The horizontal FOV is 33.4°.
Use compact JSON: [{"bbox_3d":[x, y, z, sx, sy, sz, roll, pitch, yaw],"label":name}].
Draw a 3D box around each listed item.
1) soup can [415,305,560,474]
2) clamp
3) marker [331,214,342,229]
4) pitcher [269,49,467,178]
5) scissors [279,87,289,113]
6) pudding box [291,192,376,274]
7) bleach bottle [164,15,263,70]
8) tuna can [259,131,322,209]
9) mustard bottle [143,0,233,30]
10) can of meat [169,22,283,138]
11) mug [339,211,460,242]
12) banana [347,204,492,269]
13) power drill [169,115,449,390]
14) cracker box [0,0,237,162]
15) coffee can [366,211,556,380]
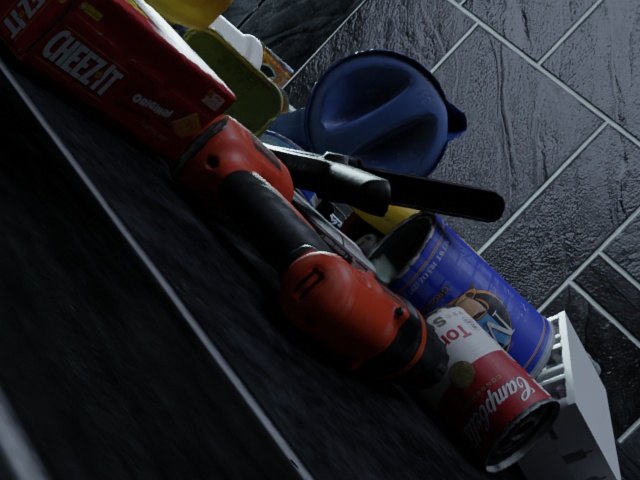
[{"bbox_3d":[0.108,0.102,0.746,0.102,0.068,0.068,47,6,31],"label":"soup can"},{"bbox_3d":[0.025,-0.045,0.811,0.164,0.036,0.210,5,9,-45],"label":"clamp"},{"bbox_3d":[0.008,-0.025,1.239,0.121,0.020,0.020,47,6,27],"label":"marker"},{"bbox_3d":[0.038,-0.102,1.070,0.149,0.145,0.243,42,-3,0],"label":"pitcher"},{"bbox_3d":[-0.082,-0.121,1.067,0.016,0.096,0.201,22,11,20],"label":"scissors"},{"bbox_3d":[-0.005,0.001,0.848,0.090,0.039,0.113,40,4,-14],"label":"pudding box"},{"bbox_3d":[-0.168,-0.203,0.877,0.250,0.103,0.068,40,32,-30],"label":"bleach bottle"},{"bbox_3d":[-0.034,-0.057,0.932,0.086,0.033,0.086,32,-18,12],"label":"tuna can"},{"bbox_3d":[-0.133,-0.222,0.740,0.096,0.058,0.192,39,8,-47],"label":"mustard bottle"},{"bbox_3d":[-0.082,-0.126,0.839,0.102,0.057,0.084,40,1,-20],"label":"can of meat"},{"bbox_3d":[0.075,0.009,1.009,0.081,0.117,0.093,37,42,-84],"label":"mug"},{"bbox_3d":[0.101,0.015,0.924,0.197,0.037,0.070,42,-29,-16],"label":"banana"},{"bbox_3d":[-0.003,0.012,0.679,0.188,0.057,0.184,46,3,33],"label":"power drill"},{"bbox_3d":[-0.172,-0.161,0.700,0.214,0.072,0.164,48,7,31],"label":"cracker box"},{"bbox_3d":[0.104,0.059,0.855,0.140,0.103,0.103,42,6,-13],"label":"coffee can"}]
